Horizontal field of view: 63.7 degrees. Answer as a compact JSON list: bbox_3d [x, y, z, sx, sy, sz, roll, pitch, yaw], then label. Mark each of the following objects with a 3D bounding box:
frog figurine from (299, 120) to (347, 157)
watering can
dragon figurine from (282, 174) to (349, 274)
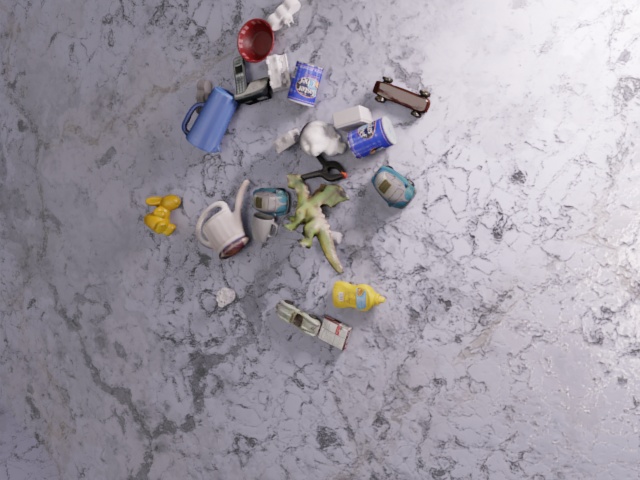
[{"bbox_3d":[0.010,-0.349,1.829,0.161,0.139,0.120,32,-19,25],"label":"frog figurine"},{"bbox_3d":[-0.358,-0.065,2.044,0.343,0.226,0.105,-37,-9,25],"label":"watering can"},{"bbox_3d":[0.006,-0.094,1.861,0.415,0.241,0.122,42,11,22],"label":"dragon figurine"}]
